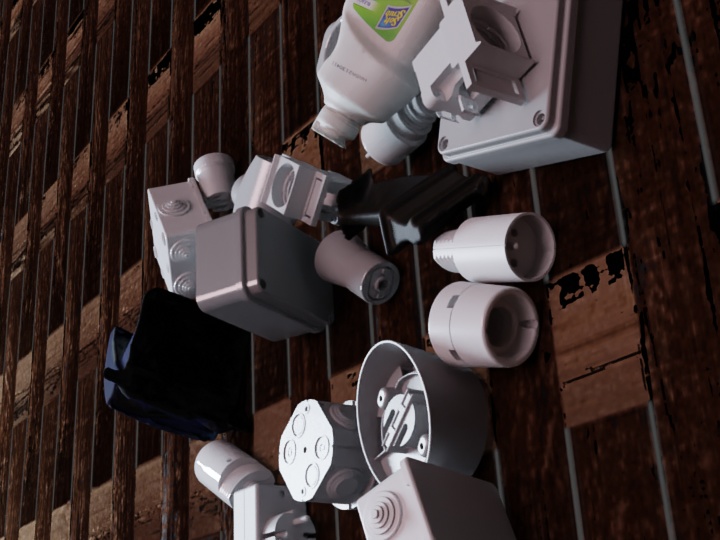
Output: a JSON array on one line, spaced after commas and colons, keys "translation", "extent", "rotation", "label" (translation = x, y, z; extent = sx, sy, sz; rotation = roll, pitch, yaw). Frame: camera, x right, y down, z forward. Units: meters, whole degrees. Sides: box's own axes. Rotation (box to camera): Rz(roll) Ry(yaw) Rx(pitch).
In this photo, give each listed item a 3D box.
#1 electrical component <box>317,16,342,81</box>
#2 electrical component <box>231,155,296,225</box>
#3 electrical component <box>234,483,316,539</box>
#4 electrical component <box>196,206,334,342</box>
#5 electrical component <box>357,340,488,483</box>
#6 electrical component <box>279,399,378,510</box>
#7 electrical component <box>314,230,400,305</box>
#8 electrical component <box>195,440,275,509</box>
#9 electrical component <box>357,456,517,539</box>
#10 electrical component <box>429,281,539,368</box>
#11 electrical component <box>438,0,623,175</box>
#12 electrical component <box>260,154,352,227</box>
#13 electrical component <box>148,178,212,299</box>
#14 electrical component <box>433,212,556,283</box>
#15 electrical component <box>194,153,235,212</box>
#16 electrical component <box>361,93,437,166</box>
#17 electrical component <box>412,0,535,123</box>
[{"translation": [0.010, -0.166, 0.842], "extent": [0.095, 0.059, 0.053], "rotation": [17, 93, 57], "label": "electrical component"}, {"translation": [-0.092, -0.065, 0.975], "extent": [0.079, 0.044, 0.077], "rotation": [34, 108, 55], "label": "electrical component"}, {"translation": [-0.060, 0.208, 0.833], "extent": [0.076, 0.047, 0.083], "rotation": [-31, 55, 48], "label": "electrical component"}, {"translation": [-0.074, 0.005, 0.857], "extent": [0.057, 0.113, 0.078], "rotation": [-17, 64, 27], "label": "electrical component"}, {"translation": [0.036, 0.099, 0.709], "extent": [0.099, 0.064, 0.099], "rotation": [-24, 60, 51], "label": "electrical component"}, {"translation": [-0.020, 0.135, 0.793], "extent": [0.080, 0.051, 0.080], "rotation": [-24, 60, 51], "label": "electrical component"}, {"translation": [0.000, 0.000, 0.820], "extent": [0.065, 0.044, 0.044], "rotation": [33, 107, 50], "label": "electrical component"}, {"translation": [-0.105, 0.177, 0.915], "extent": [0.081, 0.043, 0.043], "rotation": [17, 94, 57], "label": "electrical component"}, {"translation": [0.051, 0.167, 0.635], "extent": [0.048, 0.100, 0.099], "rotation": [-41, 46, 25], "label": "electrical component"}, {"translation": [0.079, 0.035, 0.677], "extent": [0.047, 0.055, 0.055], "rotation": [0, 80, 53], "label": "electrical component"}, {"translation": [0.107, -0.123, 0.684], "extent": [0.109, 0.056, 0.108], "rotation": [-7, 74, 56], "label": "electrical component"}, {"translation": [-0.039, -0.063, 0.878], "extent": [0.081, 0.064, 0.042], "rotation": [33, 107, 55], "label": "electrical component"}, {"translation": [-0.173, -0.028, 1.050], "extent": [0.099, 0.048, 0.099], "rotation": [-120, 24, -46], "label": "electrical component"}, {"translation": [0.083, -0.013, 0.696], "extent": [0.081, 0.043, 0.043], "rotation": [-2, 78, 56], "label": "electrical component"}, {"translation": [-0.141, -0.086, 1.062], "extent": [0.040, 0.040, 0.046], "rotation": [-43, 51, 41], "label": "electrical component"}, {"translation": [0.034, -0.110, 0.804], "extent": [0.078, 0.040, 0.040], "rotation": [-37, 51, 45], "label": "electrical component"}, {"translation": [0.066, -0.128, 0.654], "extent": [0.064, 0.042, 0.081], "rotation": [-45, 44, 42], "label": "electrical component"}]
